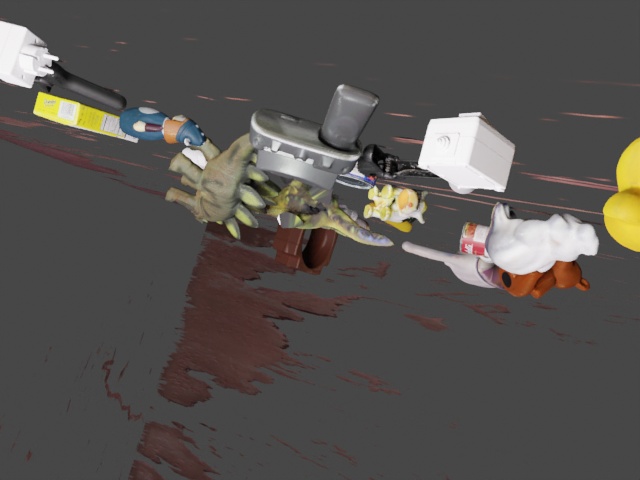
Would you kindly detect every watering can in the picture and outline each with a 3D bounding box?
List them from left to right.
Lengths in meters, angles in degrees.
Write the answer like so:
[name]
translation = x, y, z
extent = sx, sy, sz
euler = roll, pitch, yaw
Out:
[watering can]
translation = 0.421, 0.068, 1.452
extent = 0.346, 0.104, 0.224
euler = 17, 175, -17

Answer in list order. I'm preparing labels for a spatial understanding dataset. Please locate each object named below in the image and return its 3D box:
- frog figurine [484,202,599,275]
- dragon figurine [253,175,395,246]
[frog figurine]
translation = 0.354, 0.009, 0.826
extent = 0.161, 0.124, 0.135
euler = 27, 163, 40
[dragon figurine]
translation = 0.003, -0.058, 1.143
extent = 0.413, 0.122, 0.241
euler = 29, -177, 23
